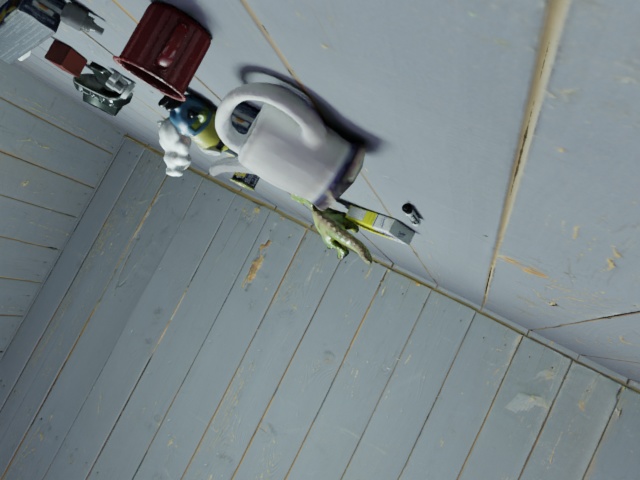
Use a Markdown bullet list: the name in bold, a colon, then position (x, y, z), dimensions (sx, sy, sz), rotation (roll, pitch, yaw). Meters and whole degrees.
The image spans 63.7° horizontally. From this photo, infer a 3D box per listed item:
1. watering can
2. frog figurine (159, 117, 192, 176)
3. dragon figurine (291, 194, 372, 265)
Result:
- **watering can**: position (-0.063, -0.127, 0.800), dimensions (0.223, 0.105, 0.344), rotation (29, 160, -11)
- **frog figurine**: position (-0.409, -0.265, 1.451), dimensions (0.138, 0.160, 0.121), rotation (24, 174, 40)
- **dragon figurine**: position (0.004, -0.073, 1.448), dimensions (0.240, 0.122, 0.414), rotation (43, 179, -24)
